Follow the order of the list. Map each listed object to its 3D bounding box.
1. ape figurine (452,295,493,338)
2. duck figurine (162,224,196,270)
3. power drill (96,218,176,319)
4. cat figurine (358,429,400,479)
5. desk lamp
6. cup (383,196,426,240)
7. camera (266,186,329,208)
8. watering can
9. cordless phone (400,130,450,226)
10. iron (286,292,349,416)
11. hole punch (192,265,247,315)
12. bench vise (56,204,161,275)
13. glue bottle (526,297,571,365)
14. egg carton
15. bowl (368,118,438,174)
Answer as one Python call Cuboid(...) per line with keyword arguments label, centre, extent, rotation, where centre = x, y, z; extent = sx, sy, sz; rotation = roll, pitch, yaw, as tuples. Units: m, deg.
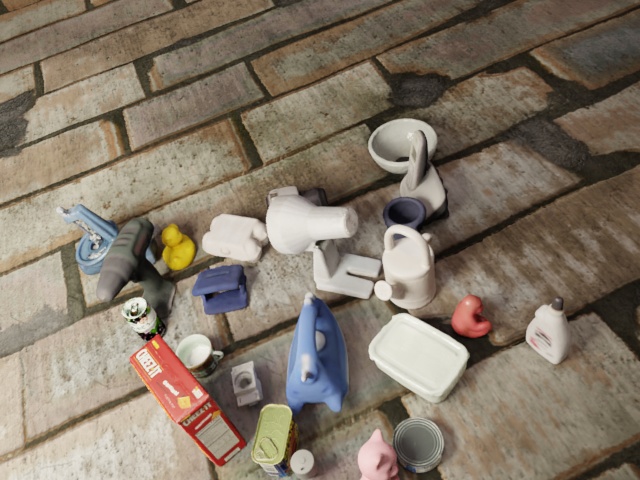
Cuboid(label="ape figurine", centre=(0.285, 0.137, 1.076), extent=(0.076, 0.092, 0.077), rotation=(-12, 50, 4))
Cuboid(label="duck figurine", centre=(-0.337, 0.010, 1.327), extent=(0.077, 0.086, 0.104), rotation=(-13, 50, 2))
Cuboid(label="power drill", centre=(-0.381, 0.078, 1.202), extent=(0.075, 0.209, 0.229), rotation=(-6, 50, 9))
Cuboid(label="cat figurine", centre=(0.082, 0.375, 0.912), extent=(0.067, 0.118, 0.128), rotation=(23, 60, 28))
Cuboid(label="desk lamp", centre=(0.011, 0.004, 1.168), extent=(0.202, 0.214, 0.118), rotation=(10, 54, 20))
Cuboid(label="cup", centre=(0.189, -0.022, 1.227), extent=(0.091, 0.095, 0.117), rotation=(-19, 50, -2))
Cuboid(label="camera", centre=(-0.047, -0.069, 1.316), extent=(0.137, 0.101, 0.143), rotation=(-15, 50, 1))
Cuboid(label="watering can", centre=(0.170, 0.049, 1.108), extent=(0.100, 0.194, 0.173), rotation=(5, 53, 17))
Cuboid(label="cordless phone", centre=(0.225, -0.136, 1.252), extent=(0.094, 0.185, 0.147), rotation=(-17, 50, -1))
Cuboid(label="iron", centre=(-0.014, 0.186, 1.072), extent=(0.118, 0.142, 0.258), rotation=(-7, 50, 7))
Cuboid(label="hole punch", centre=(-0.215, 0.094, 1.227), extent=(0.108, 0.091, 0.101), rotation=(-12, 50, 4))
Cuboid(label="bench vise", centre=(-0.478, -0.021, 1.297), extent=(0.207, 0.220, 0.121), rotation=(-28, 51, -10))
Cuboid(label="glue bottle", centre=(0.400, 0.147, 0.989), extent=(0.037, 0.173, 0.078), rotation=(-38, 53, -17))
Cuboid(label="egg carton", centre=(-0.193, -0.002, 1.315), extent=(0.150, 0.069, 0.107), rotation=(9, 54, 19))
Cuboid(label="bowl", centre=(0.203, -0.215, 1.394), extent=(0.167, 0.075, 0.167), rotation=(-6, 50, 8))
